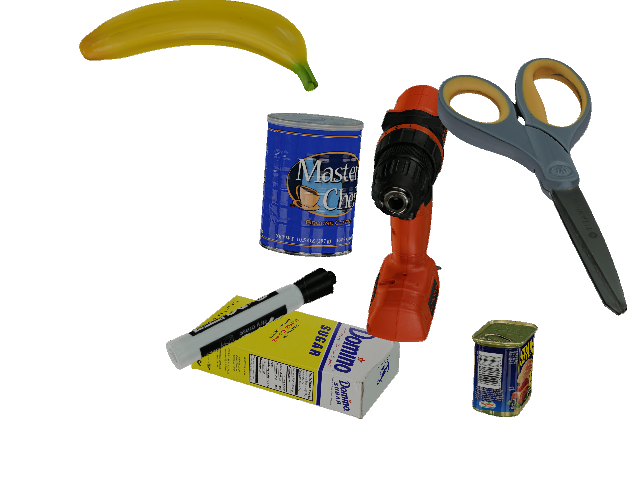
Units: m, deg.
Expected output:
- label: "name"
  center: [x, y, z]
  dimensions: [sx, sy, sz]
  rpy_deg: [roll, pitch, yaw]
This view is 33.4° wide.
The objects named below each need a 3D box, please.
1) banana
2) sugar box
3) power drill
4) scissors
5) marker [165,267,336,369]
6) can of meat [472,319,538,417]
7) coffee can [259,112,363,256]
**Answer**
- label: "banana"
  center: [-0.096, -0.169, 0.880]
  dimensions: [0.198, 0.069, 0.037]
  rpy_deg: [7, -35, 2]
- label: "sugar box"
  center: [-0.023, 0.104, 0.992]
  dimensions: [0.176, 0.048, 0.093]
  rpy_deg: [10, 26, 22]
- label: "power drill"
  center: [0.071, -0.013, 0.866]
  dimensions: [0.057, 0.188, 0.184]
  rpy_deg: [8, 31, 10]
- label: "scissors"
  center: [0.106, -0.038, 0.563]
  dimensions: [0.096, 0.016, 0.201]
  rpy_deg: [4, 42, 7]
- label: "marker"
  center: [-0.042, 0.048, 0.686]
  dimensions: [0.121, 0.020, 0.020]
  rpy_deg: [-25, 10, -22]
- label: "can of meat"
  center: [0.203, 0.141, 1.181]
  dimensions: [0.058, 0.084, 0.102]
  rpy_deg: [5, 10, 23]
- label: "coffee can"
  center: [-0.011, -0.062, 1.147]
  dimensions: [0.103, 0.140, 0.103]
  rpy_deg: [4, 12, -1]
